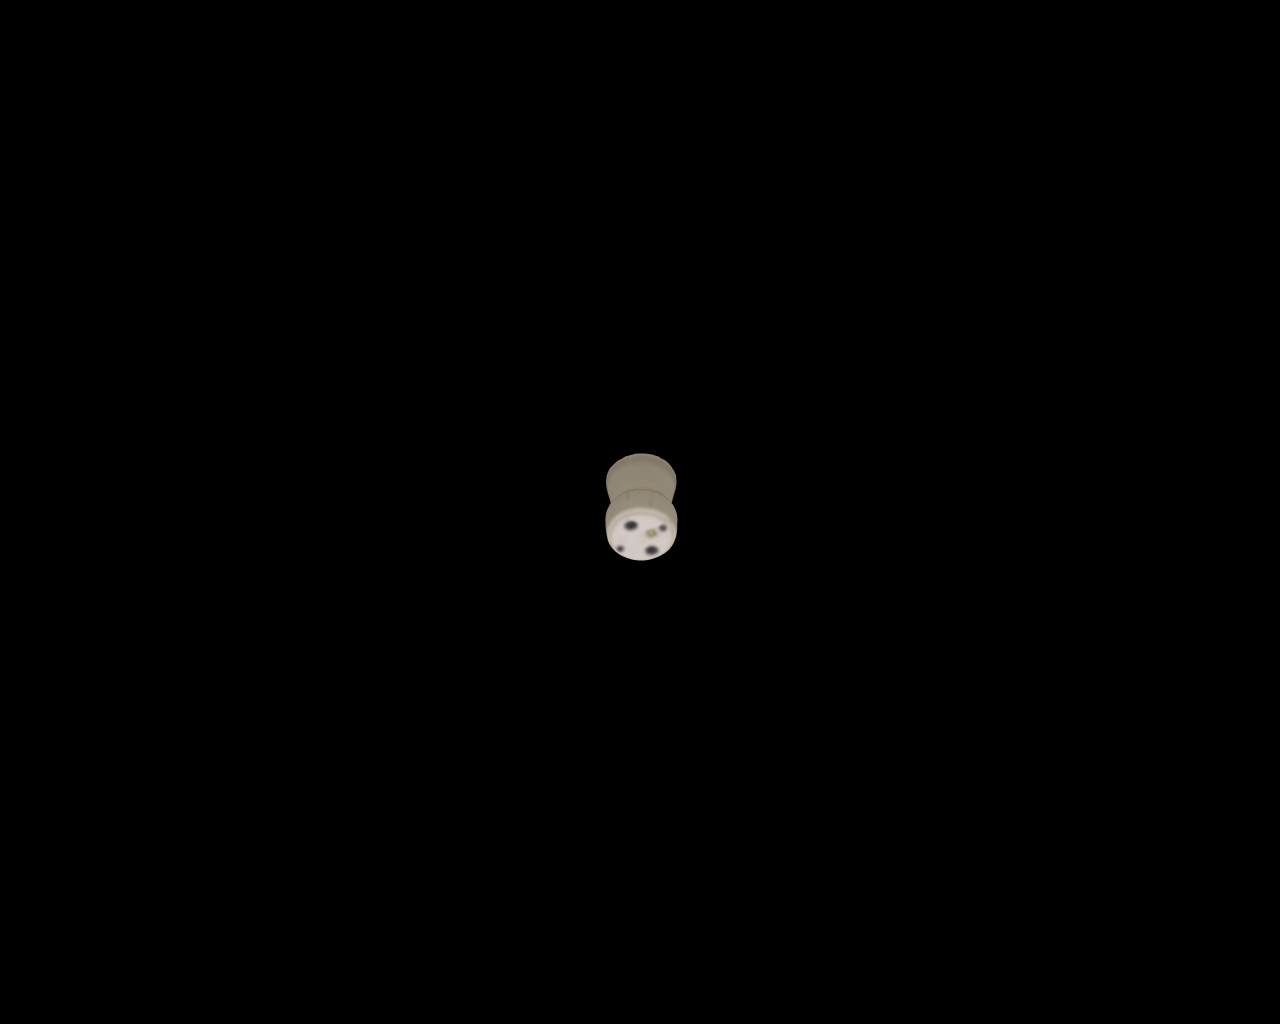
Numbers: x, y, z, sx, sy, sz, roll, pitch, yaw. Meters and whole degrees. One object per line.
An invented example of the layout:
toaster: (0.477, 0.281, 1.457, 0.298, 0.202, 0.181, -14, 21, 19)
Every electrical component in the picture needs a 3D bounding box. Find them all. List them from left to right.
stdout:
electrical component: (0.001, -0.003, 0.650, 0.045, 0.044, 0.055, 0, 40, 0)
